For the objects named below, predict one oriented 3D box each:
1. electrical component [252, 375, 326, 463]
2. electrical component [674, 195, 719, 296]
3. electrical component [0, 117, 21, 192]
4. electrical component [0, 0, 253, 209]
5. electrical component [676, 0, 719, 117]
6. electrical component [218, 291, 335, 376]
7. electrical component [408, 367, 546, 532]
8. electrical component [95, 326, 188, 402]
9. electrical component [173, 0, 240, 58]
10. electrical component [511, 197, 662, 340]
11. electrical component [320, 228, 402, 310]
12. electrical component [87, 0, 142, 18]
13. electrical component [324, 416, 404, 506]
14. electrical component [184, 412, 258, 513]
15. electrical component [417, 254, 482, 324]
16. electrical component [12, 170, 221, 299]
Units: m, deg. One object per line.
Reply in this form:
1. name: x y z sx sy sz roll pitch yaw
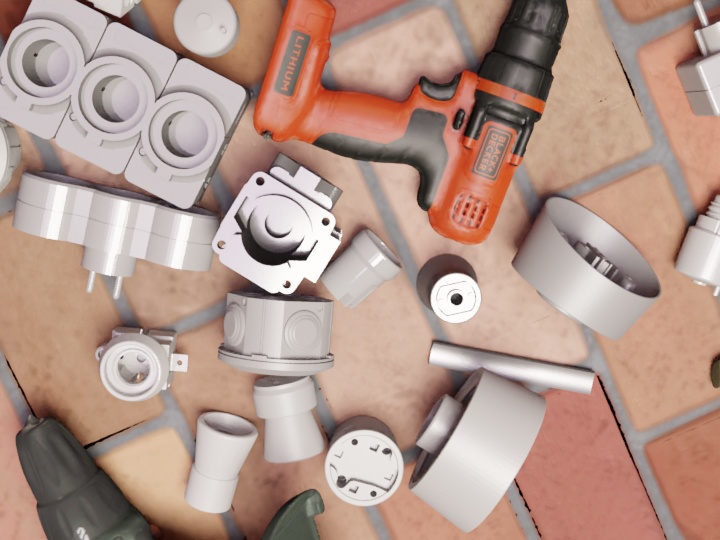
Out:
1. electrical component: -0.051 0.104 0.766 0.045 0.045 0.055 -10 98 0
2. electrical component: 0.251 -0.023 0.756 0.040 0.040 0.078 19 97 -4
3. electrical component: -0.275 -0.081 0.732 0.080 0.051 0.080 0 98 -1
4. electrical component: -0.160 -0.115 0.724 0.150 0.061 0.089 27 97 -5
5. electrical component: 0.252 -0.153 0.734 0.066 0.047 0.076 -24 98 2
6. electrical component: -0.056 0.043 0.740 0.080 0.080 0.051 5 93 -2
7. electrical component: 0.074 0.118 0.742 0.060 0.108 0.108 32 96 1
8. electrical component: -0.155 0.064 0.753 0.066 0.055 0.048 5 98 -2
9. electrical component: -0.099 -0.161 0.710 0.040 0.078 0.040 0 98 -2
10. electrical component: 0.154 0.000 0.731 0.099 0.099 0.064 33 102 -5
11. electrical component: 0.000 0.000 0.755 0.046 0.040 0.040 -43 97 10
12. electrical component: -0.172 -0.202 0.716 0.055 0.066 0.048 23 131 4
13. electrical component: 0.002 0.134 0.770 0.055 0.047 0.055 0 98 -1
14. electrical component: -0.103 0.140 0.773 0.044 0.044 0.065 16 102 -3
15. electrical component: 0.064 0.015 0.745 0.044 0.065 0.044 0 98 -1
16. electrical component: -0.171 -0.017 0.742 0.138 0.052 0.073 13 98 -2
